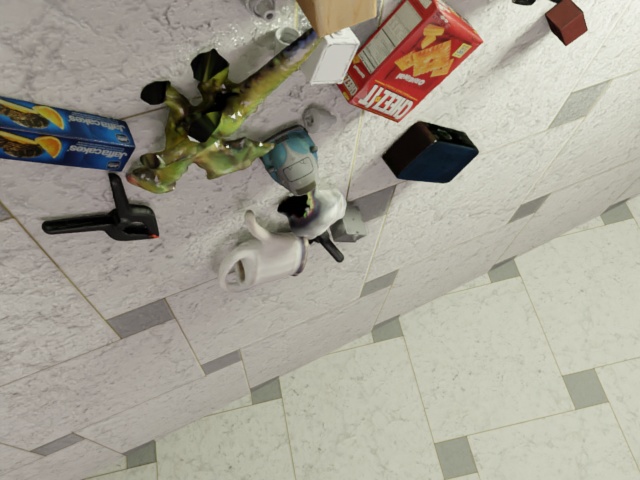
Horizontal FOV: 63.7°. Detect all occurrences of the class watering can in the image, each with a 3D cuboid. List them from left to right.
[{"bbox_3d":[-0.125,0.026,1.227,0.226,0.106,0.340,-13,152,-30],"label":"watering can"}]

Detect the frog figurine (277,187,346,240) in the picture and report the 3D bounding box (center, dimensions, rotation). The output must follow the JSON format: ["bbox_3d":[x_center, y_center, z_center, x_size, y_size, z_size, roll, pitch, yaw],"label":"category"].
[{"bbox_3d":[0.004,-0.060,1.183,0.158,0.125,0.136,23,107,-45],"label":"frog figurine"}]

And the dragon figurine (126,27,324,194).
[{"bbox_3d":[-0.147,-0.182,0.833,0.409,0.123,0.241,-25,167,6],"label":"dragon figurine"}]
